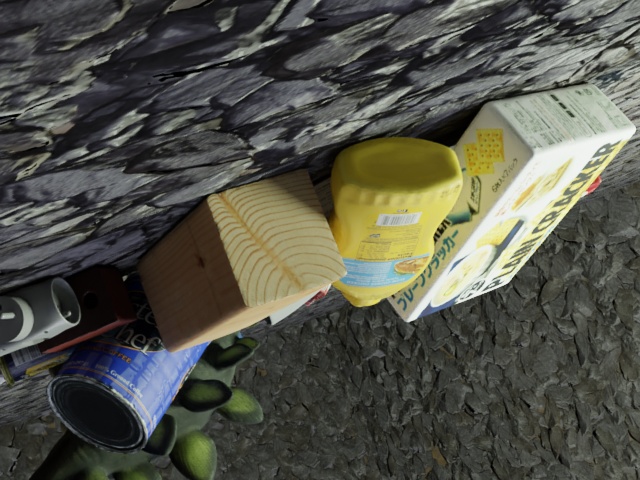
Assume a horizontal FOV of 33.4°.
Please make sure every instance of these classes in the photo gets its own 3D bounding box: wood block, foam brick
[{"bbox_3d":[-0.073,0.024,0.880,0.090,0.091,0.206,-18,174,-28],"label":"wood block"},{"bbox_3d":[-0.208,0.060,0.922,0.078,0.053,0.051,-23,174,10],"label":"foam brick"}]

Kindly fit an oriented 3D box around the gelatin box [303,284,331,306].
[{"bbox_3d":[-0.031,0.048,1.336,0.030,0.073,0.089,-63,-171,-20],"label":"gelatin box"}]

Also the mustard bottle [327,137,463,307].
[{"bbox_3d":[0.047,-0.002,0.864,0.096,0.058,0.192,-4,146,-12],"label":"mustard bottle"}]

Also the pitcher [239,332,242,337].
[{"bbox_3d":[-0.223,0.167,1.396,0.243,0.149,0.145,-35,178,-2],"label":"pitcher"}]

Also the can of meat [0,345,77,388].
[{"bbox_3d":[-0.273,0.099,1.035,0.083,0.057,0.102,-22,175,-17],"label":"can of meat"}]

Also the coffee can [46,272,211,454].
[{"bbox_3d":[-0.172,0.111,0.989,0.103,0.102,0.140,-27,-156,43],"label":"coffee can"}]

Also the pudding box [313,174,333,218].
[{"bbox_3d":[0.013,-0.031,0.941,0.114,0.039,0.089,-29,168,37],"label":"pudding box"}]

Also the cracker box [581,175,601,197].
[{"bbox_3d":[0.262,-0.065,1.339,0.164,0.072,0.213,-22,175,12],"label":"cracker box"}]
